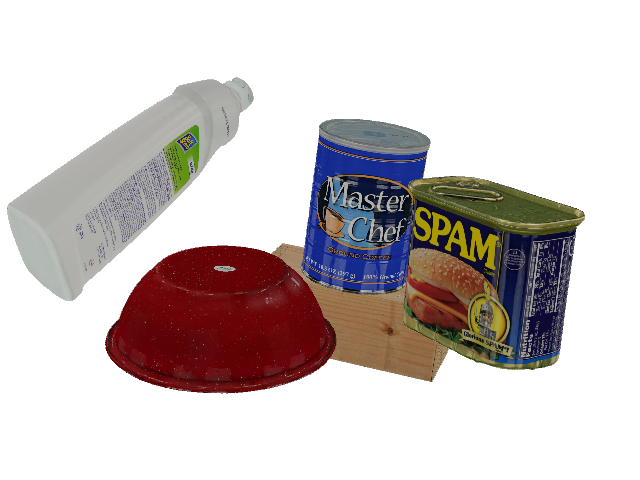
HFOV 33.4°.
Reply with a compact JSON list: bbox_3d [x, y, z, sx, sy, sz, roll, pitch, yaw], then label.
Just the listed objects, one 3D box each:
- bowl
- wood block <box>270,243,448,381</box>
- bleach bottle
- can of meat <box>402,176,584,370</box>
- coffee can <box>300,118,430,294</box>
[{"bbox_3d":[-0.068,0.044,0.739,0.162,0.055,0.162,2,20,-1],"label":"bowl"},{"bbox_3d":[0.037,0.076,1.168,0.206,0.091,0.090,12,22,16],"label":"wood block"},{"bbox_3d":[-0.154,-0.061,0.943,0.068,0.102,0.250,33,58,25],"label":"bleach bottle"},{"bbox_3d":[0.091,0.016,0.592,0.057,0.084,0.102,-8,20,-33],"label":"can of meat"},{"bbox_3d":[0.041,-0.033,0.994,0.103,0.140,0.103,7,18,-3],"label":"coffee can"}]
